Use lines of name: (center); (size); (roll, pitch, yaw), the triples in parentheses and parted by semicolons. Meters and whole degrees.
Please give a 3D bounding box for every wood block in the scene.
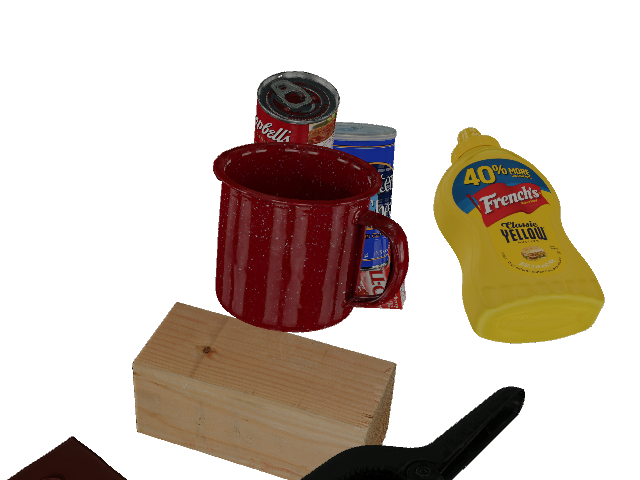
wood block: (-0.048, 0.136, 0.924); (0.206, 0.090, 0.090); (15, 39, 14)

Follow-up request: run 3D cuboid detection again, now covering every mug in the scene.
mug: (-0.005, 0.001, 0.593); (0.117, 0.081, 0.093); (16, 26, 21)

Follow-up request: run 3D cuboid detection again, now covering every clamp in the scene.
clamp: (0.070, 0.158, 0.703); (0.210, 0.036, 0.164); (-5, 28, -3)

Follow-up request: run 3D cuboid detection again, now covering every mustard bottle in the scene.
mustard bottle: (0.138, -0.014, 0.810); (0.096, 0.191, 0.058); (-4, -40, -11)

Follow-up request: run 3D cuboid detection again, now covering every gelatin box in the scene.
gelatin box: (0.063, 0.039, 1.298); (0.073, 0.089, 0.030); (2, 29, 17)

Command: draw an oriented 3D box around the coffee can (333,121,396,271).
coffee can: (0.024, -0.048, 1.108); (0.103, 0.140, 0.103); (2, 13, -1)

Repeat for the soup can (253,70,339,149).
soup can: (-0.023, -0.082, 0.902); (0.068, 0.102, 0.068); (4, 44, -4)

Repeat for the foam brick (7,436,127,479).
foam brick: (-0.102, 0.136, 0.469); (0.078, 0.051, 0.052); (28, 45, 35)
